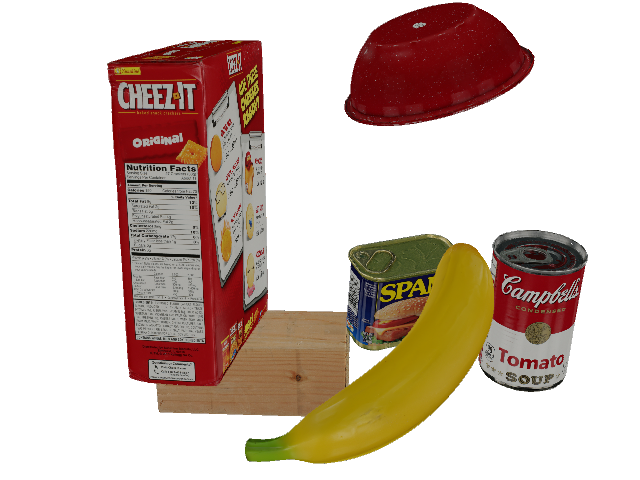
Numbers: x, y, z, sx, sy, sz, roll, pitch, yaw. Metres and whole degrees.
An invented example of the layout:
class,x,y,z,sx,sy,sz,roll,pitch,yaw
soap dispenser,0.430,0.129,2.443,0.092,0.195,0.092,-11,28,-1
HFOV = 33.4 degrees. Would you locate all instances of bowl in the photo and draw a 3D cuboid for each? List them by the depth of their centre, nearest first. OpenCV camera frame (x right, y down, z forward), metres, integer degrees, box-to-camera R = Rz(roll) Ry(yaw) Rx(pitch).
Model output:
class,x,y,z,sx,sy,sz,roll,pitch,yaw
bowl,0.090,-0.153,0.877,0.162,0.055,0.162,-16,25,7

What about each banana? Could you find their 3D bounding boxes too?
class,x,y,z,sx,sy,sz,roll,pitch,yaw
banana,0.047,0.058,0.560,0.070,0.037,0.197,22,43,33

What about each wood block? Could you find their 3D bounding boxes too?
class,x,y,z,sx,sy,sz,roll,pitch,yaw
wood block,-0.073,0.135,1.182,0.206,0.091,0.090,1,22,4

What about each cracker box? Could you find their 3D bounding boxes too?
class,x,y,z,sx,sy,sz,roll,pitch,yaw
cracker box,-0.087,-0.027,0.748,0.072,0.214,0.164,1,15,9

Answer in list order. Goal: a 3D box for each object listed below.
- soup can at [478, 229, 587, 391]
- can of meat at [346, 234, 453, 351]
class,x,y,z,sx,sy,sz,roll,pitch,yaw
soup can,0.156,0.052,0.792,0.068,0.102,0.068,2,26,-1
can of meat,0.075,0.049,0.989,0.102,0.084,0.057,-9,34,-20
